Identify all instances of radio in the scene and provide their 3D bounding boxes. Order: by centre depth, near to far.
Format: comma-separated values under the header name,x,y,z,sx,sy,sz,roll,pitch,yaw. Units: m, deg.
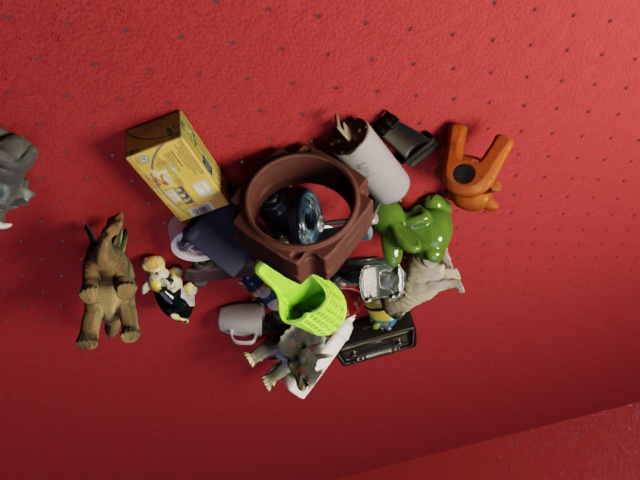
name,x,y,z,sx,sy,sz,roll,pitch,yaw
radio,0.148,0.269,1.480,0.230,0.073,0.131,-15,143,4

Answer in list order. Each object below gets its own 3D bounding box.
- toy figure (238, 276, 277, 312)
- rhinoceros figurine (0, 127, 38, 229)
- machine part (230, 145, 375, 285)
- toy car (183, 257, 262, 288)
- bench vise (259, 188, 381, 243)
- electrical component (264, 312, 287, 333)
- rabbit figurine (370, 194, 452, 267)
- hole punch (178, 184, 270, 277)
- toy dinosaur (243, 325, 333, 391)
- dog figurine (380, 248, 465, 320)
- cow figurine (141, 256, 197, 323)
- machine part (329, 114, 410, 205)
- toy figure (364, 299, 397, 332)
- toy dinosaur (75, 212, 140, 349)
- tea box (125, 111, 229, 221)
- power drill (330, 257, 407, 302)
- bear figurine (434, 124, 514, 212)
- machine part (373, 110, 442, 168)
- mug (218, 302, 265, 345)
name,x,y,z,sx,sy,sz,roll,pitch,yaw
toy figure,-0.121,0.116,1.217,0.064,0.058,0.154,-56,137,-9
rhinoceros figurine,-0.495,-0.092,0.824,0.112,0.073,0.190,8,138,-42
machine part,-0.029,-0.047,0.879,0.201,0.202,0.087,-50,158,-22
toy car,-0.181,0.053,1.117,0.202,0.053,0.089,-5,153,-17
bench vise,0.000,-0.010,1.015,0.241,0.129,0.223,-7,127,24
electrical component,-0.116,0.208,1.364,0.094,0.021,0.063,-30,140,19
rabbit figurine,0.163,-0.022,1.063,0.170,0.159,0.121,23,141,-17
hole punch,-0.166,-0.011,0.954,0.142,0.092,0.115,-49,125,-6
toy dinosaur,-0.073,0.264,1.324,0.192,0.131,0.405,-31,-179,-4
dog figurine,0.204,0.077,1.204,0.191,0.172,0.121,-23,-176,15
cow figurine,-0.317,0.105,1.107,0.068,0.098,0.167,-14,144,12
machine part,0.089,-0.133,0.934,0.079,0.079,0.243,-28,142,19
toy figure,0.153,0.170,1.349,0.089,0.082,0.180,-14,146,-3
toy dinosaur,-0.386,0.095,0.987,0.105,0.199,0.471,4,140,-23
tea box,-0.227,-0.115,0.870,0.098,0.068,0.169,-18,142,6
power drill,0.067,0.082,1.136,0.232,0.086,0.207,-4,179,-24
bear figurine,0.289,-0.122,0.999,0.195,0.120,0.132,10,100,-65
machine part,0.148,-0.174,0.934,0.084,0.039,0.138,-30,142,29
mug,-0.187,0.198,1.267,0.107,0.109,0.080,2,143,2
